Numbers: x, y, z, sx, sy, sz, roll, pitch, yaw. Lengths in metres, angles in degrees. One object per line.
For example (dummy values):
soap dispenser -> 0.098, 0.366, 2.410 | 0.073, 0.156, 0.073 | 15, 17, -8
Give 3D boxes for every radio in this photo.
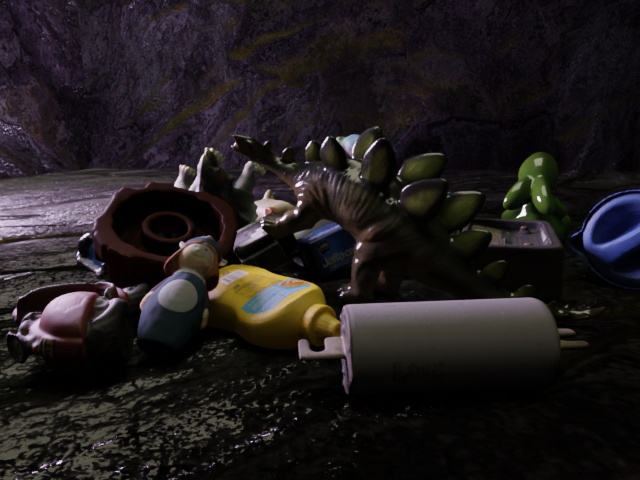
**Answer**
radio -> 0.273, 0.019, 0.777 | 0.131, 0.073, 0.229 | 2, 13, 18

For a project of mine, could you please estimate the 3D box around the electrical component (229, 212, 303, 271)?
electrical component -> -0.092, 0.015, 0.776 | 0.115, 0.058, 0.134 | -30, 17, -7

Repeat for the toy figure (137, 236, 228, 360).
toy figure -> -0.137, 0.049, 0.558 | 0.058, 0.064, 0.154 | -28, 34, 38

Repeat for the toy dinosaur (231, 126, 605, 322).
toy dinosaur -> 0.089, -0.012, 0.649 | 0.472, 0.198, 0.105 | 34, 32, 8

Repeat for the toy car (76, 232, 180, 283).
toy car -> -0.261, 0.010, 0.781 | 0.109, 0.102, 0.162 | 25, 56, 25

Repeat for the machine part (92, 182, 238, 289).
machine part -> -0.190, -0.004, 0.674 | 0.179, 0.056, 0.179 | 10, 37, -8

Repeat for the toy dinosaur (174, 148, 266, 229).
toy dinosaur -> -0.218, -0.044, 0.969 | 0.131, 0.192, 0.405 | 29, -29, -21

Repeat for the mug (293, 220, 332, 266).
mug -> -0.002, -0.003, 0.875 | 0.107, 0.109, 0.081 | -53, 19, -26

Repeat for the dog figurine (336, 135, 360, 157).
dog figurine -> 0.023, -0.092, 1.016 | 0.219, 0.191, 0.109 | -23, 10, -40

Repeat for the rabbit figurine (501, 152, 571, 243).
rabbit figurine -> 0.381, -0.072, 0.969 | 0.121, 0.170, 0.159 | 6, 13, 32

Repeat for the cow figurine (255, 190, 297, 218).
cow figurine -> -0.108, -0.057, 1.150 | 0.127, 0.085, 0.195 | -18, 17, -37

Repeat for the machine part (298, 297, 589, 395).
machine part -> 0.104, 0.089, 0.452 | 0.243, 0.079, 0.079 | -1, 12, -4

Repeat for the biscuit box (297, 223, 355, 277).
biscuit box -> 0.065, -0.011, 0.825 | 0.203, 0.059, 0.063 | -26, 15, -21

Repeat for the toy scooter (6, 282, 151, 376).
toy scooter -> -0.246, 0.081, 0.526 | 0.135, 0.075, 0.184 | -2, 9, -8
